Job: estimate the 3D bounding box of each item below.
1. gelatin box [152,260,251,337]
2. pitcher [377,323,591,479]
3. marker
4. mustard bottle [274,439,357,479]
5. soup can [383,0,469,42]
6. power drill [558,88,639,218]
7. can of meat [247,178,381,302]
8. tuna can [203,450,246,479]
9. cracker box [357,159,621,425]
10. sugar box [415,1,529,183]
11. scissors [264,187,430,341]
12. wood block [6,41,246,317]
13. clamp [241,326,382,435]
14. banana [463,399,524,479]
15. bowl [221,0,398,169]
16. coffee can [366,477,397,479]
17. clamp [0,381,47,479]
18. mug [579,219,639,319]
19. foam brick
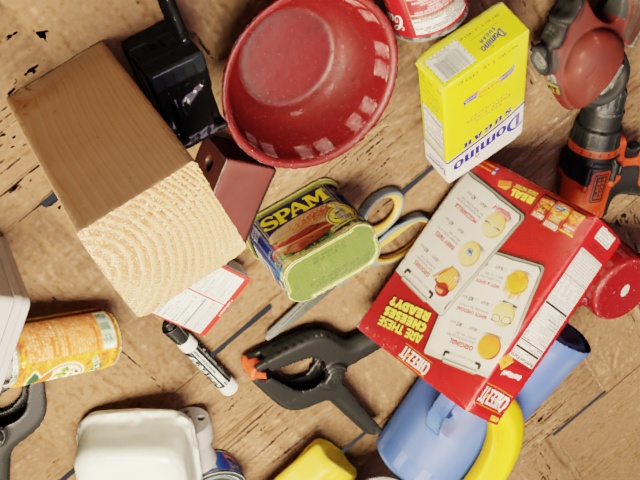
[{"bbox_3d":[-0.120,0.040,0.974,0.089,0.030,0.073,30,104,-40],"label":"gelatin box"},{"bbox_3d":[0.166,0.165,1.159,0.149,0.145,0.243,28,107,-24],"label":"pitcher"},{"bbox_3d":[-0.116,0.113,1.031,0.020,0.020,0.121,-38,132,-2],"label":"marker"},{"bbox_3d":[-0.049,0.301,1.167,0.191,0.058,0.096,-43,159,3],"label":"mustard bottle"},{"bbox_3d":[0.078,-0.225,0.883,0.068,0.069,0.102,-33,131,-7],"label":"soup can"},{"bbox_3d":[0.341,-0.100,1.133,0.187,0.057,0.184,-10,129,-22],"label":"power drill"},{"bbox_3d":[-0.007,0.001,0.977,0.102,0.084,0.057,-30,131,-9],"label":"can of meat"},{"bbox_3d":[-0.119,0.264,1.123,0.086,0.034,0.086,-15,128,-21],"label":"tuna can"},{"bbox_3d":[0.161,0.044,1.030,0.072,0.164,0.214,31,93,-45],"label":"cracker box"},{"bbox_3d":[0.138,-0.126,0.958,0.093,0.048,0.176,-34,154,-6],"label":"sugar box"},{"bbox_3d":[0.020,0.017,1.049,0.201,0.016,0.096,-29,130,-11],"label":"scissors"},{"bbox_3d":[-0.146,-0.050,0.777,0.090,0.206,0.090,-34,132,-6],"label":"wood block"},{"bbox_3d":[0.017,0.125,1.107,0.209,0.036,0.165,13,109,-37],"label":"clamp"},{"bbox_3d":[0.174,0.218,1.107,0.069,0.037,0.198,2,125,-1],"label":"banana"},{"bbox_3d":[-0.017,-0.143,0.892,0.161,0.055,0.162,-15,127,-21],"label":"bowl"},{"bbox_3d":[0.048,0.328,1.179,0.102,0.103,0.140,-11,159,-24],"label":"coffee can"},{"bbox_3d":[-0.293,0.177,0.957,0.171,0.039,0.120,-46,132,4],"label":"clamp"},{"bbox_3d":[0.302,0.040,1.186,0.117,0.082,0.093,-25,130,-14],"label":"mug"},{"bbox_3d":[-0.082,-0.043,0.923,0.051,0.053,0.078,9,114,-35],"label":"foam brick"}]
